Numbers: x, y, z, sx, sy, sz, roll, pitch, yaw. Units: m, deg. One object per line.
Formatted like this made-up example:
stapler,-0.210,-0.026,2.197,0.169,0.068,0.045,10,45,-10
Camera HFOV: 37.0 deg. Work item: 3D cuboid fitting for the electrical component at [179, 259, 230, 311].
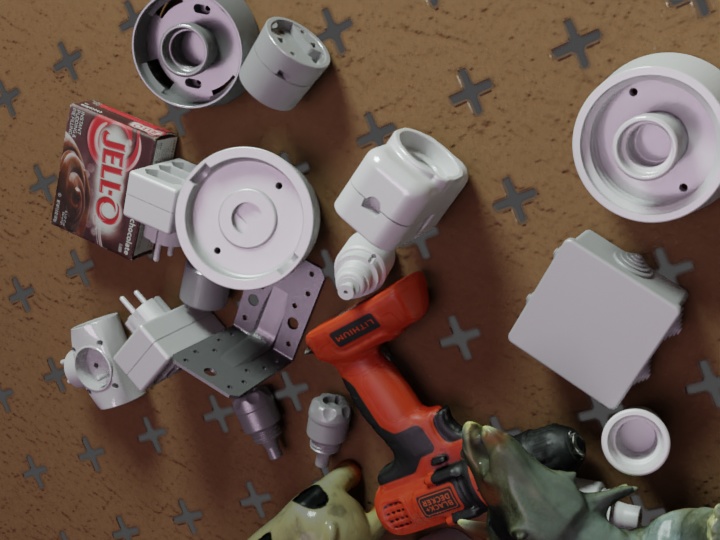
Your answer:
electrical component,-0.124,-0.003,0.887,0.040,0.040,0.078,23,114,21

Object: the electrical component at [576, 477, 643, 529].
electrical component,0.172,0.175,0.779,0.062,0.043,0.043,6,107,25

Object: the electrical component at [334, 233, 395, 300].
electrical component,0.000,0.000,0.804,0.040,0.078,0.040,7,116,14

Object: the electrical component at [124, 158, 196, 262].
electrical component,-0.155,-0.044,0.877,0.047,0.066,0.076,23,114,20

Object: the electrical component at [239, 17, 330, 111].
electrical component,-0.058,-0.152,0.801,0.055,0.055,0.047,46,123,9

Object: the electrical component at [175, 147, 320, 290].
electrical component,-0.082,-0.040,0.836,0.108,0.060,0.108,1,94,10

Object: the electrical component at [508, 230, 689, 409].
electrical component,0.165,0.031,0.738,0.100,0.048,0.099,34,117,15

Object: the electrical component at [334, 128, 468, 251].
electrical component,0.033,-0.059,0.755,0.054,0.095,0.059,42,119,12

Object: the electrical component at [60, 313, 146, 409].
electrical component,-0.240,0.085,0.971,0.079,0.044,0.077,-15,97,30

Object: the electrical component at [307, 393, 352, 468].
electrical component,-0.027,0.133,0.878,0.035,0.035,0.061,19,115,22

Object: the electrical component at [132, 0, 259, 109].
electrical component,-0.127,-0.175,0.839,0.099,0.064,0.099,4,108,12

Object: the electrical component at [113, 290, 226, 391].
electrical component,-0.170,0.048,0.901,0.075,0.083,0.047,48,120,8

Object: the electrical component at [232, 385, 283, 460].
electrical component,-0.082,0.130,0.906,0.035,0.035,0.061,-19,97,31

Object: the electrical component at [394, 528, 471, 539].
electrical component,0.042,0.235,0.845,0.079,0.077,0.044,10,108,26

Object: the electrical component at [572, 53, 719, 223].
electrical component,0.188,-0.082,0.686,0.108,0.060,0.108,8,108,26

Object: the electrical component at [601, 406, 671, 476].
electrical component,0.191,0.114,0.738,0.044,0.065,0.044,0,90,17
